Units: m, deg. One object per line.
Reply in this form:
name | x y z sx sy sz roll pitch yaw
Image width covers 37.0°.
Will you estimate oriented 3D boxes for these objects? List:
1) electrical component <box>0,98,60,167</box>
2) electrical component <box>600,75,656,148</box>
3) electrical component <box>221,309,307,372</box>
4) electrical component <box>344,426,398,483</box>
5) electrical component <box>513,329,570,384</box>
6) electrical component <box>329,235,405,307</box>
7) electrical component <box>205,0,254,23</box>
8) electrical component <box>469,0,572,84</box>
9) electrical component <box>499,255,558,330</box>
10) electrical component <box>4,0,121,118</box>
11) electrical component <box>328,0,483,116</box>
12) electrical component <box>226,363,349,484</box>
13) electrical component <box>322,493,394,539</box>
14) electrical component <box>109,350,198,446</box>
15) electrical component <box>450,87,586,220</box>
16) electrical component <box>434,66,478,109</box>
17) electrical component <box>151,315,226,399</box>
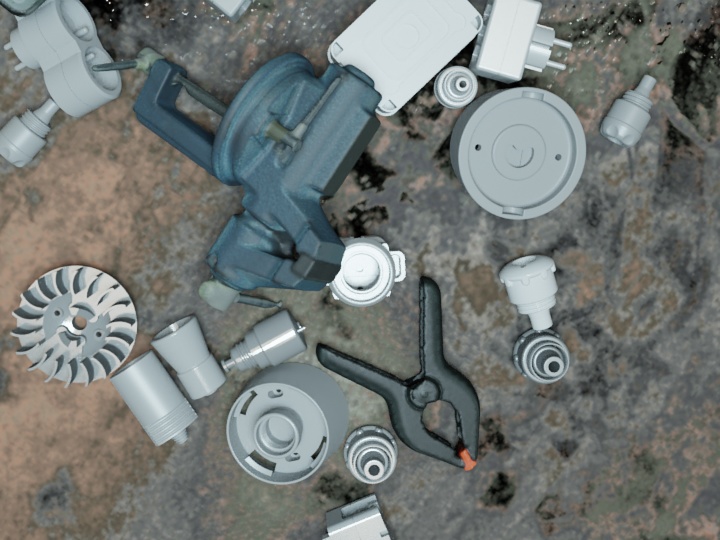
electrical component | -0.274 -0.117 0.895 0.035 0.035 0.061 43 90 -6
electrical component | 0.233 -0.137 0.917 0.035 0.035 0.061 29 92 -6
electrical component | -0.082 0.065 0.921 0.078 0.040 0.040 -28 97 1
electrical component | 0.010 0.163 0.926 0.048 0.062 0.048 0 96 -2
electrical component | 0.160 0.077 0.924 0.048 0.062 0.048 0 96 -3
electrical component | 0.000 0.000 0.910 0.078 0.057 0.058 -3 97 -2
electrical component | -0.114 -0.254 0.881 0.077 0.047 0.065 39 93 -6
electrical component | 0.139 -0.189 0.900 0.077 0.047 0.065 15 96 -4
electrical component | 0.150 0.021 0.927 0.048 0.048 0.062 -18 104 -1
electrical component | -0.260 -0.188 0.880 0.074 0.052 0.138 -23 98 22
electrical component | 0.036 -0.190 0.890 0.113 0.057 0.078 -43 97 2
electrical component | -0.064 0.134 0.931 0.099 0.064 0.099 2 100 10
electrical component | 0.005 0.252 0.942 0.056 0.050 0.089 -22 97 -1
electrical component | -0.174 0.114 0.921 0.043 0.043 0.081 -33 97 1
electrical component | 0.127 -0.101 0.900 0.108 0.060 0.108 -2 104 -9
electrical component | 0.081 -0.152 0.894 0.035 0.061 0.035 0 97 -3
electrical component | -0.144 0.077 0.920 0.044 0.044 0.065 -29 102 1
